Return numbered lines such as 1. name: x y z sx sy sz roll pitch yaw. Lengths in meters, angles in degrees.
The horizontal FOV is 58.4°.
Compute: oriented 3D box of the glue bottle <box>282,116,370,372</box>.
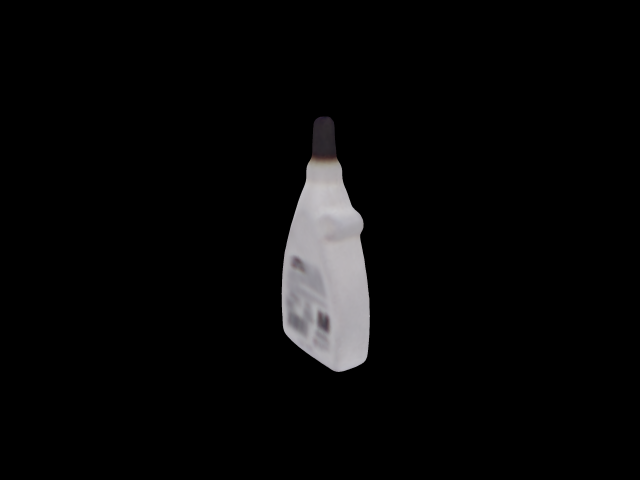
1. glue bottle: 0.004 0.001 0.400 0.037 0.173 0.077 -16 27 -33
